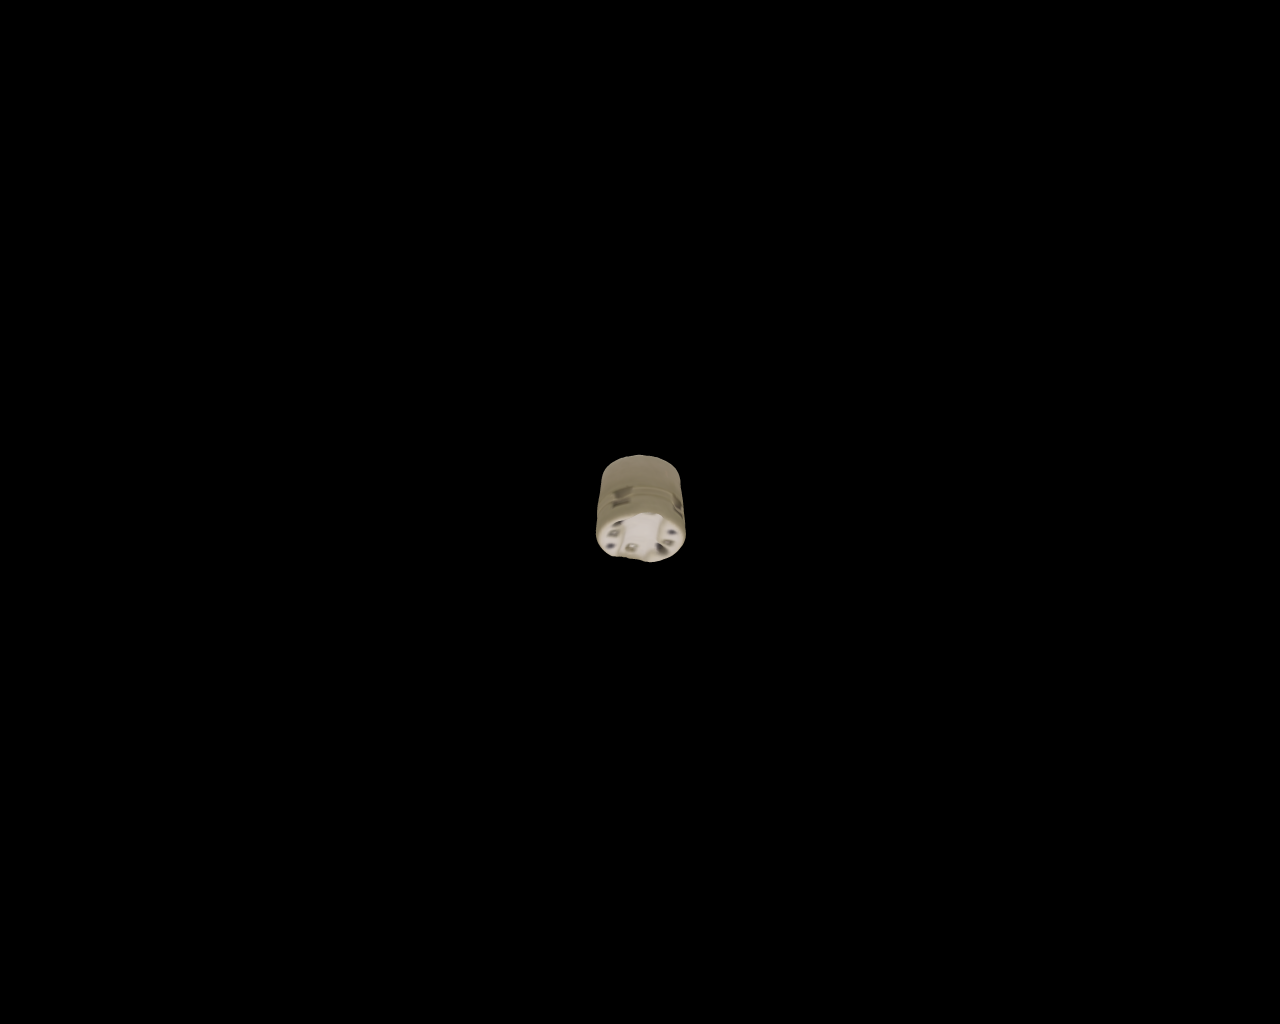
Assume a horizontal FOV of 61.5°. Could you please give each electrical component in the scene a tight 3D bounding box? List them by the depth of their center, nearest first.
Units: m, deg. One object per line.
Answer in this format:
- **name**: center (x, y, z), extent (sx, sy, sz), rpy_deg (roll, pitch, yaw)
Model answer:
- **electrical component**: center (0.001, -0.003, 0.650), extent (0.055, 0.047, 0.055), rpy_deg (0, -34, 0)
